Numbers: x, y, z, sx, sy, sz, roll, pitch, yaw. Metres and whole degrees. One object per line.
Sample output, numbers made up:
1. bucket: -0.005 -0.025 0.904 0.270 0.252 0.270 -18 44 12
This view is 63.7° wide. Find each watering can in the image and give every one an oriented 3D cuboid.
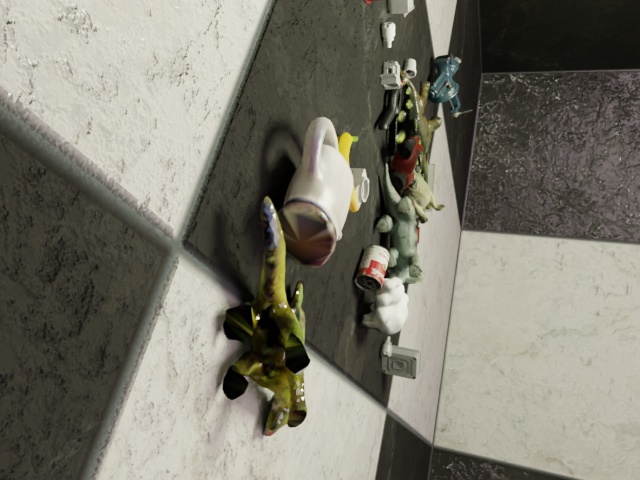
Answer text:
1. watering can: 0.003 -0.046 0.908 0.339 0.104 0.230 82 21 -49

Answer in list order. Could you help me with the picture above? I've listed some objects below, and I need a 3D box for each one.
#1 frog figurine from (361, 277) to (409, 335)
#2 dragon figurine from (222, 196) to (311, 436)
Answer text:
1. frog figurine: 0.186 0.164 1.335 0.139 0.124 0.156 -19 149 -48
2. dragon figurine: -0.063 0.130 0.816 0.244 0.122 0.408 -52 147 -83
